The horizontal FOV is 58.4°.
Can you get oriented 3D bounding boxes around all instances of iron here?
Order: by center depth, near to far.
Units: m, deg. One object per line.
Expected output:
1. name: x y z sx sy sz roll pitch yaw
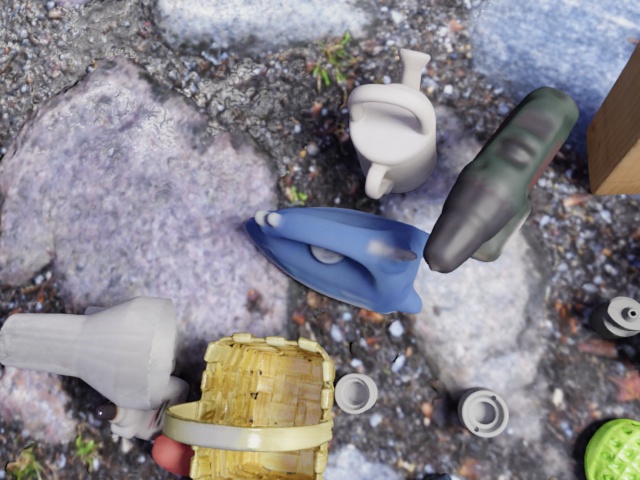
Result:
1. iron: 0.006 0.002 0.680 0.257 0.141 0.119 15 80 14

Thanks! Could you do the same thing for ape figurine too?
1. ape figurine: -0.167 0.247 0.683 0.077 0.092 0.076 -20 74 6

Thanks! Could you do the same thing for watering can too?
1. watering can: 0.085 -0.138 0.670 0.100 0.194 0.173 -5 76 10

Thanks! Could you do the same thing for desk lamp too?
1. desk lamp: -0.242 0.126 0.662 0.203 0.214 0.118 2 77 12

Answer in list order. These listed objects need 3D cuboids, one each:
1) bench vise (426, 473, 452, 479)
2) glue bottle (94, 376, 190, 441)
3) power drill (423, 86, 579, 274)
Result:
1. bench vise: 0.070 0.295 0.558 0.121 0.220 0.207 43 88 17
2. glue bottle: -0.209 0.196 0.660 0.037 0.173 0.078 16 80 15
3. power drill: 0.188 -0.044 0.620 0.075 0.209 0.230 33 85 17
